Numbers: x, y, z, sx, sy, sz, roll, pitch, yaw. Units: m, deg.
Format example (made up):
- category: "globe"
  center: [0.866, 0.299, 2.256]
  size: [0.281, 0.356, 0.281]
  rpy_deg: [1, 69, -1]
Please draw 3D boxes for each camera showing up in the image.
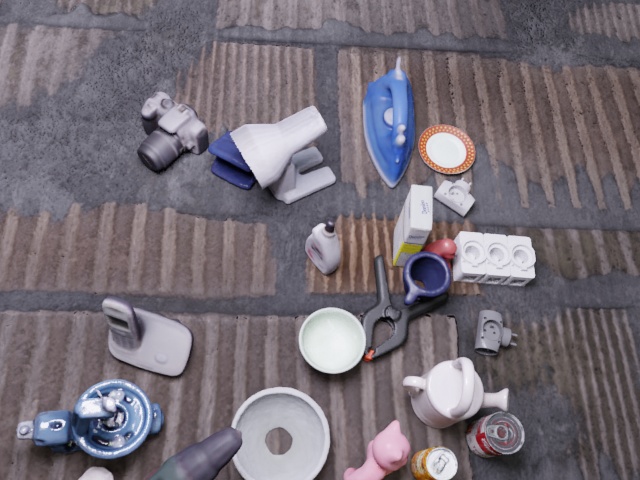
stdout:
- category: "camera"
  center: [-0.321, -0.221, 1.179]
  size: [0.143, 0.101, 0.137]
  rpy_deg: [36, 67, 10]

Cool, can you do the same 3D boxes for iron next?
- category: "iron"
  center: [0.162, -0.256, 1.230]
  size: [0.118, 0.141, 0.258]
  rpy_deg: [1, 66, -6]

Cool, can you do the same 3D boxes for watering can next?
- category: "watering can"
  center: [0.234, 0.257, 0.978]
  size: [0.173, 0.194, 0.101]
  rpy_deg: [-8, 67, -10]

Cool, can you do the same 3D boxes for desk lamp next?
- category: "desk lamp"
  center: [-0.068, -0.166, 1.122]
  size: [0.203, 0.213, 0.118]
  rpy_deg: [-26, 71, -17]

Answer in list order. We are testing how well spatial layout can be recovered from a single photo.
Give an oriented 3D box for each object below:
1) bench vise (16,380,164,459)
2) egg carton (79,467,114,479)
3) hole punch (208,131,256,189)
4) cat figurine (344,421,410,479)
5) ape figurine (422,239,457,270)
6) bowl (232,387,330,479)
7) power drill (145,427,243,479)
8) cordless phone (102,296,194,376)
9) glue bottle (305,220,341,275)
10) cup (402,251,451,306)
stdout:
- category: "bench vise"
  center: [-0.358, 0.288, 0.879]
  size: [0.208, 0.220, 0.121]
  rpy_deg: [-22, 70, -16]
- category: "egg carton"
  center: [-0.366, 0.440, 0.892]
  size: [0.107, 0.069, 0.150]
  rpy_deg: [37, 67, 10]
- category: "hole punch"
  center: [-0.167, -0.178, 1.183]
  size: [0.108, 0.091, 0.101]
  rpy_deg: [27, 65, 6]
- category: "cat figurine"
  center: [0.103, 0.369, 0.954]
  size: [0.067, 0.118, 0.128]
  rpy_deg: [38, 67, 11]
- category: "ape figurine"
  center: [0.244, 0.028, 1.139]
  size: [0.076, 0.092, 0.078]
  rpy_deg: [33, 66, 9]
- category: "bowl"
  center: [-0.068, 0.340, 0.970]
  size: [0.167, 0.075, 0.167]
  rpy_deg: [3, 65, -6]
- category: "power drill"
  center: [-0.213, 0.371, 0.865]
  size: [0.230, 0.208, 0.075]
  rpy_deg: [-35, 74, -19]
- category: "cordless phone"
  center: [-0.292, 0.156, 0.965]
  size: [0.147, 0.185, 0.094]
  rpy_deg: [15, 65, 1]
- category: "glue bottle"
  center: [0.010, 0.004, 1.077]
  size: [0.037, 0.173, 0.078]
  rpy_deg: [-37, 75, -20]
- category: "cup"
  center: [0.190, 0.090, 1.103]
  size: [0.091, 0.095, 0.118]
  rpy_deg: [35, 67, 9]
